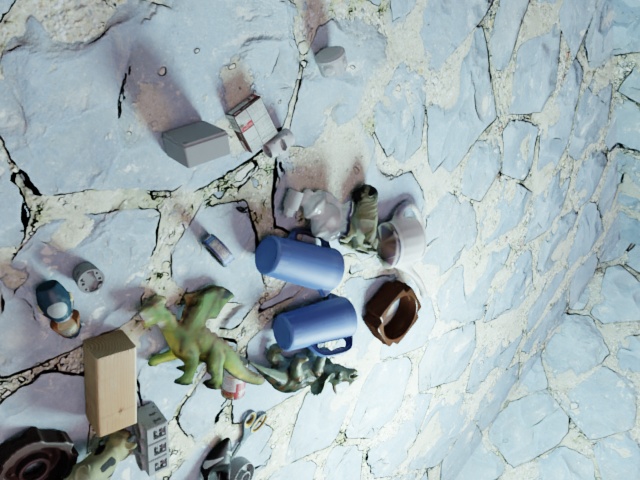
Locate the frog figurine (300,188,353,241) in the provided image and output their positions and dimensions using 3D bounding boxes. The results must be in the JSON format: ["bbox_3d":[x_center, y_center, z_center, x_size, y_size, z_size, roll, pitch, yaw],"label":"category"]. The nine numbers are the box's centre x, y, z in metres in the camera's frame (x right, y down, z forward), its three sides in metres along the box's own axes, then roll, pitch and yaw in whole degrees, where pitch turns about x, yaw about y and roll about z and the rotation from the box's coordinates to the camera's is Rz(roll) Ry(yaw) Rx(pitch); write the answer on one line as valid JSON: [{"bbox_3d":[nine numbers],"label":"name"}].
[{"bbox_3d":[0.004,-0.073,1.453,0.159,0.139,0.122,18,-11,-11],"label":"frog figurine"}]

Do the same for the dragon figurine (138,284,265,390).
[{"bbox_3d":[-0.279,0.237,1.305,0.407,0.243,0.122,19,-4,-40],"label":"dragon figurine"}]

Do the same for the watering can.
[{"bbox_3d":[0.287,0.046,1.726,0.226,0.346,0.104,-11,7,-40],"label":"watering can"}]
